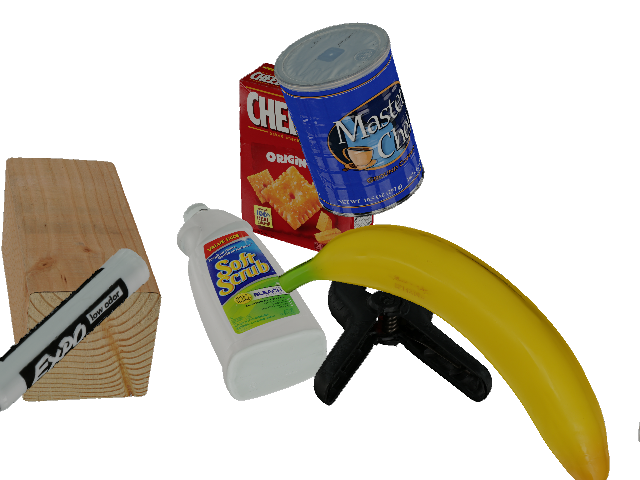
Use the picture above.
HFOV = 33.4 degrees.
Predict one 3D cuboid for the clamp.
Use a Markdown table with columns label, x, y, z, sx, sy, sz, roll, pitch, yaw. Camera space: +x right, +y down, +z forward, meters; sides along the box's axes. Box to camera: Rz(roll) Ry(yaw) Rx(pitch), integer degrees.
| label | x | y | z | sx | sy | sz | roll | pitch | yaw |
| --- | --- | --- | --- | --- | --- | --- | --- | --- | --- |
| clamp | 0.058 | 0.061 | 0.770 | 0.120 | 0.039 | 0.171 | 9 | 35 | -4 |

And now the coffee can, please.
| label | x | y | z | sx | sy | sz | roll | pitch | yaw |
| --- | --- | --- | --- | --- | --- | --- | --- | --- | --- |
| coffee can | 0.028 | -0.107 | 0.949 | 0.103 | 0.140 | 0.103 | -13 | 36 | 9 |

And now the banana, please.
| label | x | y | z | sx | sy | sz | roll | pitch | yaw |
| --- | --- | --- | --- | --- | --- | --- | --- | --- | --- |
| banana | 0.076 | 0.045 | 0.555 | 0.198 | 0.070 | 0.037 | 33 | 18 | 13 |

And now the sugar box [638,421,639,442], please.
| label | x | y | z | sx | sy | sz | roll | pitch | yaw |
| --- | --- | --- | --- | --- | --- | --- | --- | --- | --- |
| sugar box | 0.318 | 0.147 | 0.764 | 0.048 | 0.093 | 0.176 | -21 | 37 | -40 |

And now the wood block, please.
| label | x | y | z | sx | sy | sz | roll | pitch | yaw |
| --- | --- | --- | --- | --- | --- | --- | --- | --- | --- |
| wood block | -0.189 | 0.022 | 0.813 | 0.090 | 0.091 | 0.206 | 1 | 29 | -22 |

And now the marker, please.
| label | x | y | z | sx | sy | sz | roll | pitch | yaw |
| --- | --- | --- | --- | --- | --- | --- | --- | --- | --- |
| marker | -0.116 | 0.045 | 0.447 | 0.020 | 0.020 | 0.121 | 0 | 35 | 41 |

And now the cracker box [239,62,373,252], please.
| label | x | y | z | sx | sy | sz | roll | pitch | yaw |
| --- | --- | --- | --- | --- | --- | --- | --- | --- | --- |
| cracker box | -0.017 | -0.095 | 1.325 | 0.164 | 0.214 | 0.072 | 17 | 36 | 23 |

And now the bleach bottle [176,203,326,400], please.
| label | x | y | z | sx | sy | sz | roll | pitch | yaw |
| --- | --- | --- | --- | --- | --- | --- | --- | --- | --- |
| bleach bottle | -0.087 | 0.043 | 1.045 | 0.102 | 0.068 | 0.251 | -16 | 40 | -19 |
